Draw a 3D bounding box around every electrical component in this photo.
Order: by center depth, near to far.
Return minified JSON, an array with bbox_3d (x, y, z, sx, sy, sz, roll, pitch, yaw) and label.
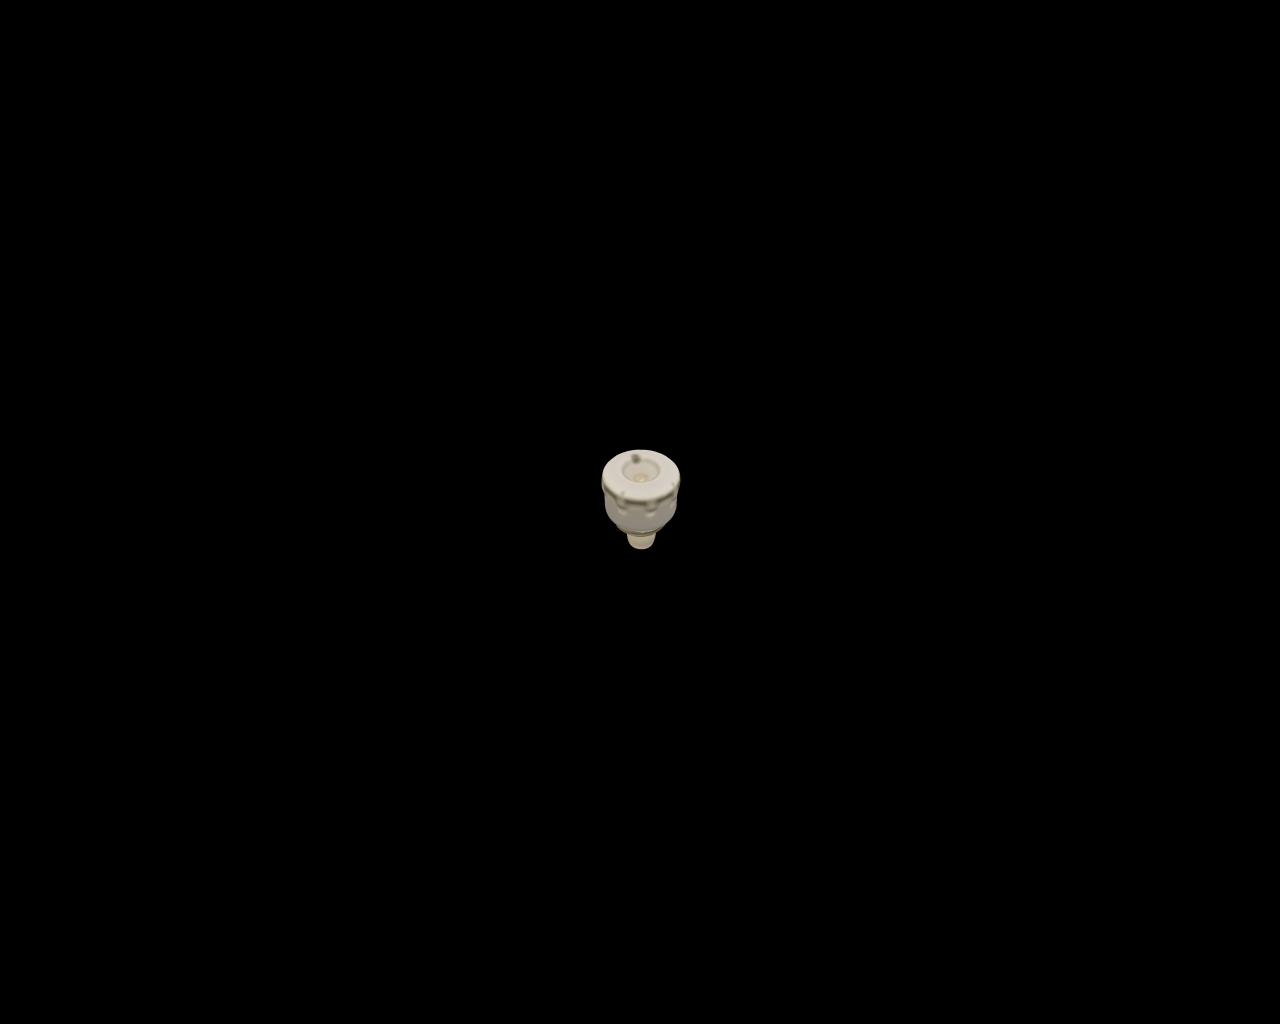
[{"bbox_3d":[0.001,-0.003,0.650,0.048,0.062,0.048,0,42,0],"label":"electrical component"}]
